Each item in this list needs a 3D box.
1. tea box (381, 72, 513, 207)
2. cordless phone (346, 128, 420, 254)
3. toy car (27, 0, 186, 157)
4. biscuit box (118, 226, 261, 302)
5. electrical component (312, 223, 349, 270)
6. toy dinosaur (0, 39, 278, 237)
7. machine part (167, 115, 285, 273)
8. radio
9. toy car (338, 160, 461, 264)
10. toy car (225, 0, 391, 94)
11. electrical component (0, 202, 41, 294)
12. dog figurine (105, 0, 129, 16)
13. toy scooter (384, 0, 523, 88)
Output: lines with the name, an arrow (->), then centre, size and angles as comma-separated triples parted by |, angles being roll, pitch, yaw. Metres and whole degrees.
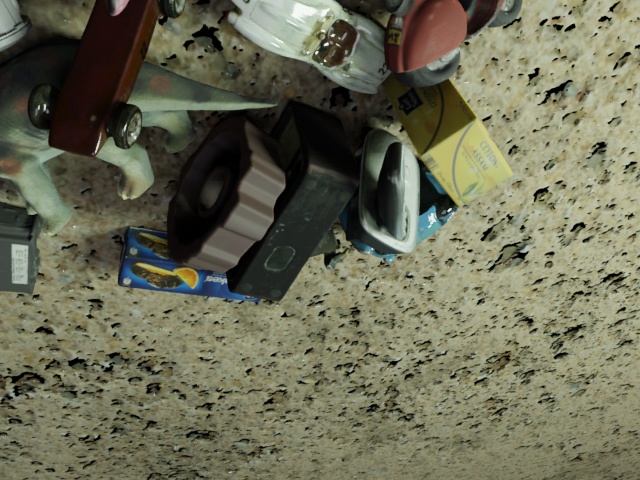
tea box -> 0.133, -0.130, 0.591 | 0.068, 0.170, 0.098 | -33, 134, 19
cordless phone -> 0.075, -0.076, 0.601 | 0.089, 0.146, 0.184 | 5, 157, 6
toy car -> -0.183, -0.165, 0.476 | 0.089, 0.202, 0.053 | 13, 166, -3
biscuit box -> -0.172, 0.038, 0.752 | 0.202, 0.059, 0.062 | 9, 130, -23
electrical component -> -0.002, -0.001, 0.768 | 0.078, 0.045, 0.102 | -15, 135, -3
toy dinosaur -> -0.264, -0.125, 0.539 | 0.405, 0.131, 0.192 | -28, 128, 1
machine part -> -0.109, -0.049, 0.610 | 0.056, 0.179, 0.179 | 27, 122, -36
radio -> -0.046, -0.038, 0.661 | 0.073, 0.131, 0.229 | 13, 129, -27
toy car -> 0.108, -0.034, 0.736 | 0.162, 0.109, 0.102 | -26, 155, -4
toy car -> 0.000, -0.210, 0.545 | 0.201, 0.056, 0.073 | 13, 129, -38
electrical component -> -0.419, 0.006, 0.661 | 0.134, 0.058, 0.114 | 10, 128, -22
dog figurine -> -0.112, -0.240, 0.389 | 0.191, 0.219, 0.108 | 8, 134, -20
toy scooter -> 0.125, -0.246, 0.525 | 0.184, 0.075, 0.135 | -40, 131, -16
